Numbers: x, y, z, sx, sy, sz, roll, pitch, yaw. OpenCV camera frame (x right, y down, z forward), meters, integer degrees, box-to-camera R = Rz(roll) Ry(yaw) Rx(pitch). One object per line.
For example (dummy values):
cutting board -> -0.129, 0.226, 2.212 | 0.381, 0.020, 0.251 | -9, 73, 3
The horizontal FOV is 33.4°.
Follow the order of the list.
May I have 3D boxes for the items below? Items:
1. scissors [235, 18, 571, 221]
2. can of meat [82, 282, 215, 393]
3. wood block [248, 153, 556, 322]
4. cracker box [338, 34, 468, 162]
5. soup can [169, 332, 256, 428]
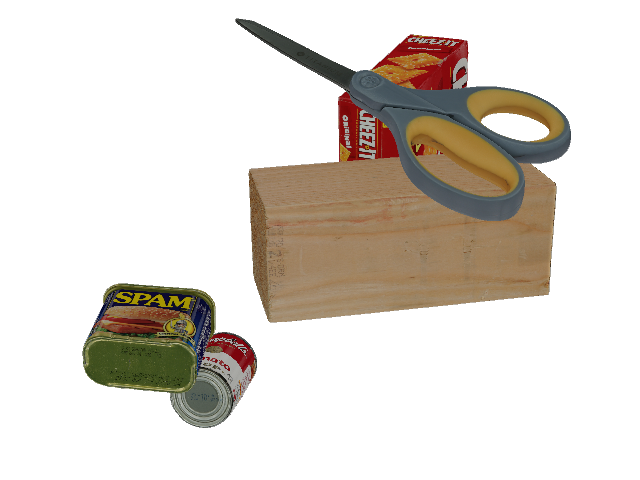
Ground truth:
scissors -> 0.046, -0.079, 0.549 | 0.096, 0.016, 0.202 | -23, 49, -22
can of meat -> -0.148, 0.084, 0.922 | 0.102, 0.057, 0.084 | 5, 29, 3
wood block -> 0.056, -0.006, 0.783 | 0.206, 0.090, 0.091 | -5, 22, -10
cracker box -> 0.085, -0.092, 1.038 | 0.072, 0.164, 0.213 | 10, 28, 21
soup can -> -0.111, 0.145, 1.116 | 0.068, 0.068, 0.102 | 0, 15, 11
